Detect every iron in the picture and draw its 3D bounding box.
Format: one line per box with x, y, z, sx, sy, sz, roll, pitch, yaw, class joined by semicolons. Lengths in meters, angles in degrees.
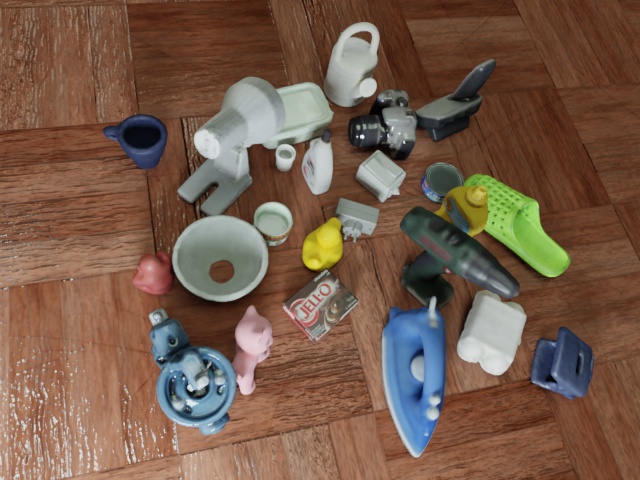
0.179;0.227;0.975;0.119;0.141;0.258;5;63;-8;iron

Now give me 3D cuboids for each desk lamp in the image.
-0.166;-0.174;1.068;0.118;0.213;0.203;34;63;7;desk lamp

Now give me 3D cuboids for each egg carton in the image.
0.320;0.172;1.070;0.107;0.069;0.150;26;62;3;egg carton

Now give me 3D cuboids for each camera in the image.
0.131;-0.253;1.226;0.137;0.101;0.143;-5;65;-13;camera

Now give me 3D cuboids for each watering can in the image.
0.076;-0.380;1.225;0.101;0.194;0.172;-33;74;-23;watering can

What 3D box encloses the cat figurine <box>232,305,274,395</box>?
-0.118;0.181;0.956;0.067;0.117;0.128;20;62;0;cat figurine

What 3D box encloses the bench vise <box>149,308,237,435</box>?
-0.214;0.195;0.873;0.207;0.219;0.122;38;64;9;bench vise

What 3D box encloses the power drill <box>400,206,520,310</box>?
0.230;0.050;1.035;0.229;0.208;0.076;43;65;12;power drill

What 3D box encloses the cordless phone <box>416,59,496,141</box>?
0.294;-0.314;1.239;0.148;0.185;0.094;-32;73;-23;cordless phone

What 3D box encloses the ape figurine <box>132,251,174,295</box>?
-0.292;0.052;1.001;0.078;0.092;0.076;-28;72;-21;ape figurine

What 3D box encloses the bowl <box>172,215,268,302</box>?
-0.179;0.043;1.037;0.167;0.074;0.167;4;63;-8;bowl

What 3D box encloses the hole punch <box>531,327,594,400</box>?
0.459;0.227;1.057;0.101;0.091;0.109;23;62;1;hole punch

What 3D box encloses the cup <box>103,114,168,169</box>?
-0.351;-0.181;1.103;0.118;0.095;0.091;6;63;-8;cup

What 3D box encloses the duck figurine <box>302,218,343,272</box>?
0.010;0.004;1.085;0.077;0.086;0.105;27;62;4;duck figurine

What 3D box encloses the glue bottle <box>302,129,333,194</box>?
0.001;-0.162;1.116;0.037;0.173;0.078;-21;69;-19;glue bottle
